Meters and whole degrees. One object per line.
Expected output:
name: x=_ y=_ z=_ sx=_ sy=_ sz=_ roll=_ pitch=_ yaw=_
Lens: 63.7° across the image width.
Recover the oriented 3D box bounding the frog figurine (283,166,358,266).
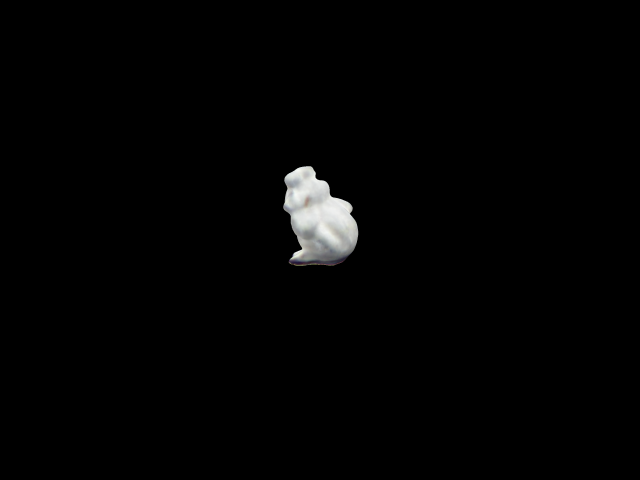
frog figurine: x=0.003 y=-0.043 z=0.850 sx=0.123 sy=0.157 sz=0.139 roll=15 pitch=23 yaw=40
